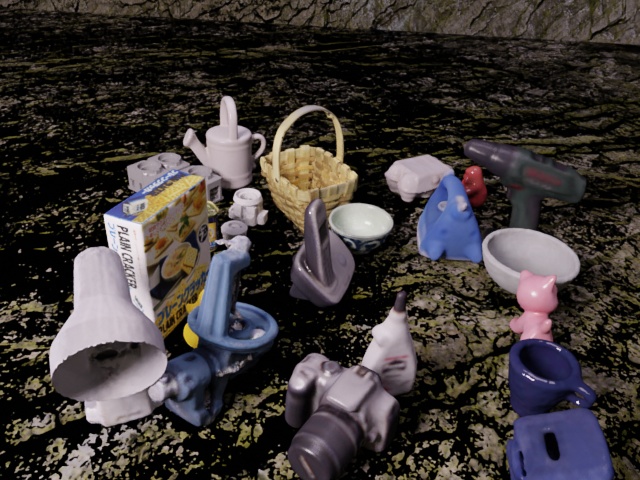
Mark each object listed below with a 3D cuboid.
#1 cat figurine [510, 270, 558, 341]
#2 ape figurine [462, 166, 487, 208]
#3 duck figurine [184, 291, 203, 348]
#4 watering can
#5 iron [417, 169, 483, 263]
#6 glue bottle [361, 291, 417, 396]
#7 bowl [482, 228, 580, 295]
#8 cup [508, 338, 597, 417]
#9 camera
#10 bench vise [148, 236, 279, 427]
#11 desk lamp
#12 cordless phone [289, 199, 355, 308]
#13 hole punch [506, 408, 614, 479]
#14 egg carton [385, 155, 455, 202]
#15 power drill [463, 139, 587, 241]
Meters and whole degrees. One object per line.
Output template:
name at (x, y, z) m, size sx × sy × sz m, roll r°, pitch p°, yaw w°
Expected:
cat figurine at (0.337, 0.108, 0.884) m, size 0.067 × 0.118 × 0.128 m, roll 8°, pitch 33°, yaw 7°
ape figurine at (0.334, -0.122, 1.263) m, size 0.076 × 0.092 × 0.078 m, roll 23°, pitch 37°, yaw 27°
duck figurine at (-0.154, 0.109, 0.860) m, size 0.105 × 0.086 × 0.077 m, roll -10°, pitch 35°, yaw -21°
watering can at (-0.207, -0.217, 1.260) m, size 0.173 × 0.194 × 0.100 m, roll -23°, pitch 41°, yaw -35°
iron at (0.253, -0.064, 1.119) m, size 0.118 × 0.141 × 0.258 m, roll 4°, pitch 33°, yaw 0°
glue bottle at (0.097, 0.138, 0.760) m, size 0.078 × 0.173 × 0.037 m, roll -8°, pitch 35°, yaw -18°
bowl at (0.364, 0.051, 1.014) m, size 0.167 × 0.075 × 0.167 m, roll 3°, pitch 33°, yaw -2°
cup at (0.300, 0.200, 0.758) m, size 0.092 × 0.095 × 0.117 m, roll -24°, pitch 42°, yaw -35°
camera at (0.009, 0.215, 0.698) m, size 0.142 × 0.101 × 0.137 m, roll 22°, pitch 37°, yaw 26°
bench vise at (-0.124, 0.117, 0.727) m, size 0.121 × 0.220 × 0.207 m, roll 10°, pitch 33°, yaw 10°
desk lamp at (-0.255, 0.129, 0.699) m, size 0.118 × 0.214 × 0.202 m, roll -9°, pitch 35°, yaw -19°
cordless phone at (0.009, 0.003, 0.949) m, size 0.094 × 0.185 × 0.148 m, roll 11°, pitch 33°, yaw 11°
hole punch at (0.276, 0.256, 0.672) m, size 0.101 × 0.091 × 0.108 m, roll 6°, pitch 33°, yaw 4°
egg carton at (0.229, -0.141, 1.303) m, size 0.151 × 0.069 × 0.107 m, roll -15°, pitch 37°, yaw -27°
power drill at (0.372, -0.078, 1.093) m, size 0.229 × 0.208 × 0.076 m, roll 11°, pitch 33°, yaw 11°
